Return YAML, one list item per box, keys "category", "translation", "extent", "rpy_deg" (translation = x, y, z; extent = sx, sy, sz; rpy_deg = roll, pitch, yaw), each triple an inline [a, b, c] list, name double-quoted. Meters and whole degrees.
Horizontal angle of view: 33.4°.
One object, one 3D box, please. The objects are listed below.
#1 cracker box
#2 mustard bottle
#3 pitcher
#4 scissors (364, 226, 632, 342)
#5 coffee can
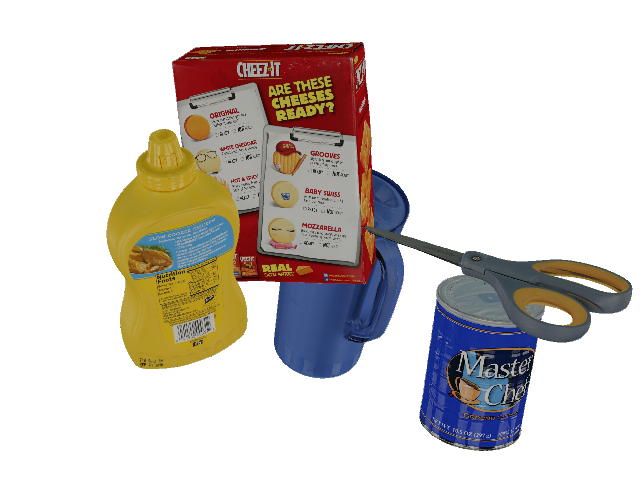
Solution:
- category: "cracker box"
  translation: [-0.037, -0.069, 0.978]
  extent: [0.164, 0.214, 0.072]
  rpy_deg: [1, 23, 12]
- category: "mustard bottle"
  translation: [-0.106, 0.004, 0.779]
  extent: [0.096, 0.192, 0.058]
  rpy_deg: [-16, 41, -19]
- category: "pitcher"
  translation: [0.019, 0.048, 1.225]
  extent: [0.145, 0.243, 0.149]
  rpy_deg: [15, 38, 5]
- category: "scissors"
  translation: [0.109, 0.028, 0.737]
  extent: [0.202, 0.016, 0.096]
  rpy_deg: [10, 31, 20]
- category: "coffee can"
  translation: [0.155, 0.117, 1.038]
  extent: [0.103, 0.140, 0.103]
  rpy_deg: [5, 22, -2]
